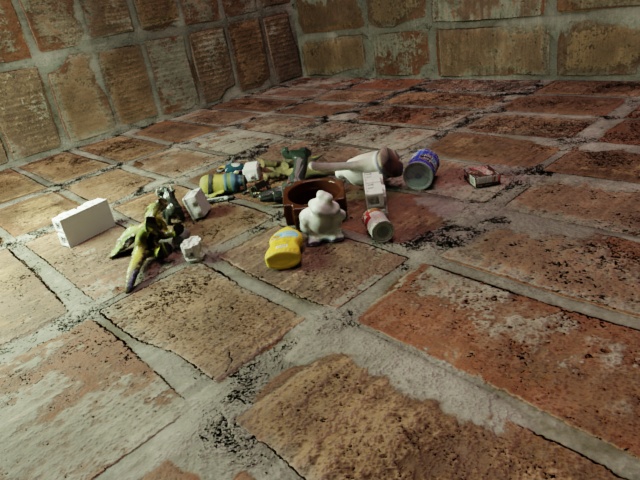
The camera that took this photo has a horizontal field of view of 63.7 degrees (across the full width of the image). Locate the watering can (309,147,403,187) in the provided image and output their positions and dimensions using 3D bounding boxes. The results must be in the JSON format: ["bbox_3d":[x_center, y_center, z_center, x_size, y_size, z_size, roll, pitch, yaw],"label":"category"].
[{"bbox_3d":[0.140,-0.245,1.745,0.223,0.105,0.347,-13,-10,37],"label":"watering can"}]

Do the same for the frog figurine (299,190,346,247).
[{"bbox_3d":[0.005,-0.075,1.495,0.137,0.157,0.125,-1,25,19],"label":"frog figurine"}]

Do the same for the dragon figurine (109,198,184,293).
[{"bbox_3d":[-0.562,0.011,1.597,0.240,0.120,0.420,-19,36,37],"label":"dragon figurine"}]
